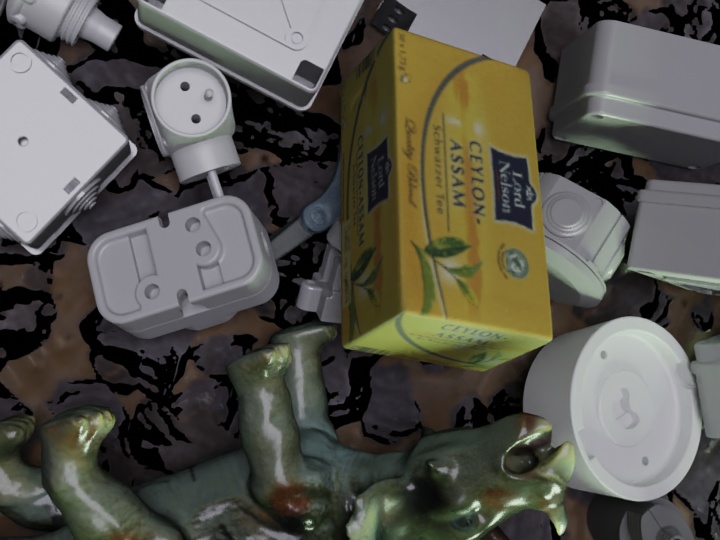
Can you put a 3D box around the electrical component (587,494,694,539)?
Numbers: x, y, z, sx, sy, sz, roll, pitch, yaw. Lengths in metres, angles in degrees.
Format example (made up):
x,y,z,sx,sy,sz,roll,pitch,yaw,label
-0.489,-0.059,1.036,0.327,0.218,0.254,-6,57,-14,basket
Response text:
x,y,z,sx,sy,sz,roll,pitch,yaw,label
0.174,0.158,0.653,0.043,0.081,0.043,0,87,-10,electrical component

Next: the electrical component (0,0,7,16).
x,y,z,sx,sy,sz,roll,pitch,yaw,label
-0.235,-0.155,0.607,0.047,0.055,0.055,35,82,-3,electrical component

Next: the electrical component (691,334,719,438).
x,y,z,sx,sy,sz,roll,pitch,yaw,label
0.265,0.062,0.657,0.113,0.078,0.057,-11,92,-40,electrical component

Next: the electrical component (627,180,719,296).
x,y,z,sx,sy,sz,roll,pitch,yaw,label
0.231,-0.013,0.638,0.109,0.109,0.056,13,87,-52,electrical component

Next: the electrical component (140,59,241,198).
x,y,z,sx,sy,sz,roll,pitch,yaw,label
-0.093,-0.074,0.617,0.044,0.077,0.079,-19,91,-11,electrical component

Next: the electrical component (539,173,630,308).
x,y,z,sx,sy,sz,roll,pitch,yaw,label
0.120,-0.017,0.653,0.080,0.080,0.051,36,77,-7,electrical component

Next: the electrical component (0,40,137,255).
x,y,z,sx,sy,sz,roll,pitch,yaw,label
-0.189,-0.070,0.614,0.100,0.048,0.099,43,81,-6,electrical component

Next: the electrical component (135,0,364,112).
x,y,z,sx,sy,sz,roll,pitch,yaw,label
-0.052,-0.160,0.589,0.109,0.056,0.108,27,83,-8,electrical component

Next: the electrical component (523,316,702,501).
x,y,z,sx,sy,sz,roll,pitch,yaw,label
0.149,0.085,0.657,0.108,0.060,0.108,6,79,-31,electrical component

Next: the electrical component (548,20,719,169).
x,y,z,sx,sy,sz,roll,pitch,yaw,label
0.183,-0.106,0.669,0.113,0.078,0.057,11,83,-10,electrical component

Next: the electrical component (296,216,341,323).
x,y,z,sx,sy,sz,roll,pitch,yaw,label
0.000,0.000,0.638,0.066,0.048,0.055,8,111,-19,electrical component

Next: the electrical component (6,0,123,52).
x,y,z,sx,sy,sz,roll,pitch,yaw,label
-0.169,-0.151,0.624,0.062,0.048,0.048,30,83,-15,electrical component

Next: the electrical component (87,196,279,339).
x,y,z,sx,sy,sz,roll,pitch,yaw,label
-0.098,0.001,0.613,0.095,0.059,0.053,-17,74,3,electrical component
